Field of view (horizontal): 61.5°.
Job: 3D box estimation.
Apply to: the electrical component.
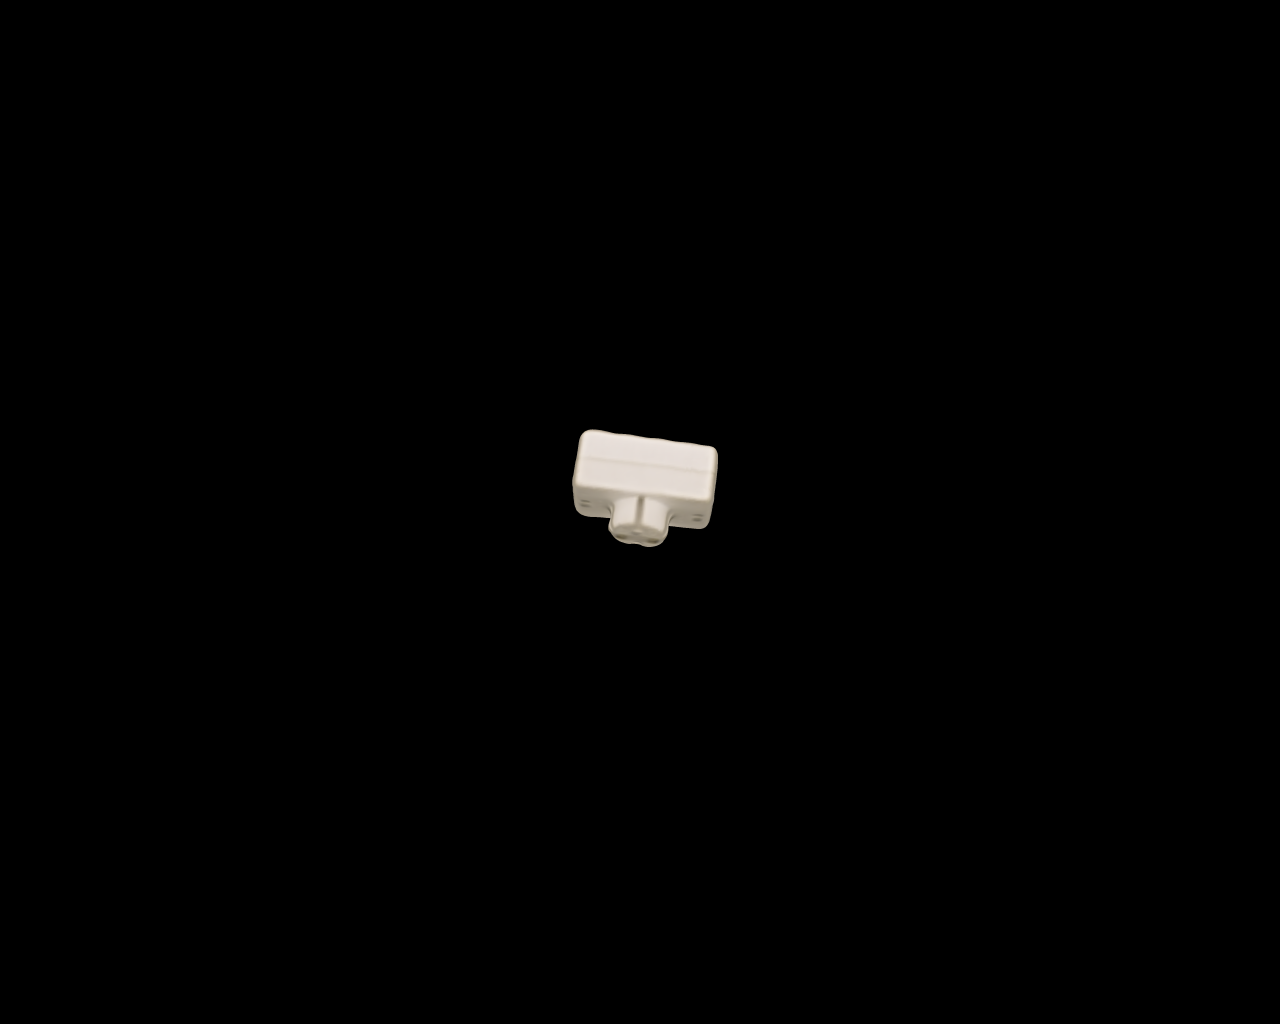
[{"bbox_3d":[0.001,-0.003,0.650,0.083,0.076,0.047,8,-23,3],"label":"electrical component"}]
